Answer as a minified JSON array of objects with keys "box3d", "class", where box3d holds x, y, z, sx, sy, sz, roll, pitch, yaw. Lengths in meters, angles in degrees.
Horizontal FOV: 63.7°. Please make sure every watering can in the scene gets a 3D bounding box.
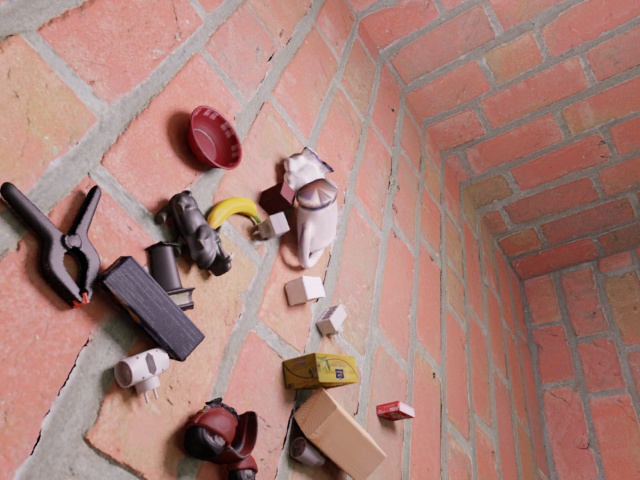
[{"box3d":[0.004,-0.072,1.425,0.355,0.104,0.219,-60,156,-55],"class":"watering can"}]

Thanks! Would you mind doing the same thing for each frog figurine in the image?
[{"box3d":[-0.056,-0.171,1.462,0.161,0.123,0.135,-55,135,-16],"class":"frog figurine"}]
